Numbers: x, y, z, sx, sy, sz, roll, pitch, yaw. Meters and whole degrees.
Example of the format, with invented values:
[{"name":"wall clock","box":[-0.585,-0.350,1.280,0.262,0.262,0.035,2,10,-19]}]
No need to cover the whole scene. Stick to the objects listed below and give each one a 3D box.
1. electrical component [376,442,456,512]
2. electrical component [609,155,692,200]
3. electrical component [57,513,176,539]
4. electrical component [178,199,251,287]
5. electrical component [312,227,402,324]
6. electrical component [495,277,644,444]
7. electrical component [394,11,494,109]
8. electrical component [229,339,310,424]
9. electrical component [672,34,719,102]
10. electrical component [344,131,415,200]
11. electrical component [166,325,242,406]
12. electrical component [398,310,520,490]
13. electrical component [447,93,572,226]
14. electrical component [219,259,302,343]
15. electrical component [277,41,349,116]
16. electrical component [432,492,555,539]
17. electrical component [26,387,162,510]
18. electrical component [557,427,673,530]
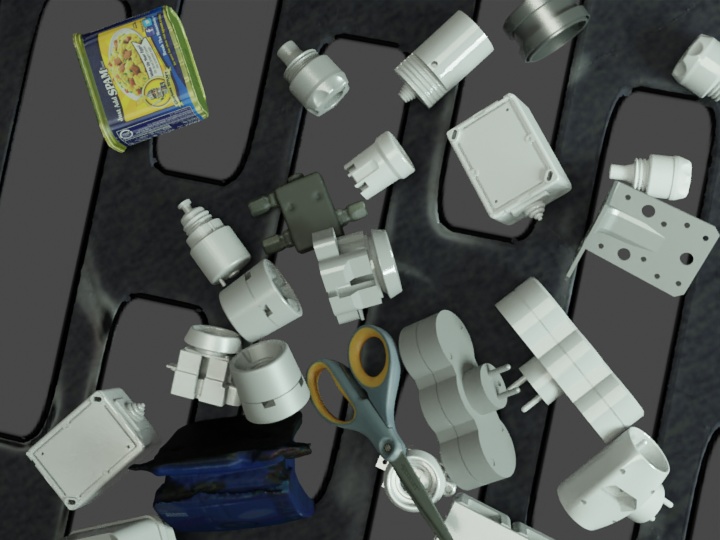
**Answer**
[{"name":"electrical component","box":[0.044,0.164,0.852,0.066,0.055,0.048,23,90,8]},{"name":"electrical component","box":[0.229,-0.075,0.853,0.061,0.035,0.035,7,88,9]},{"name":"electrical component","box":[-0.198,0.242,0.855,0.113,0.057,0.078,-19,85,34]},{"name":"electrical component","box":[-0.124,-0.024,0.891,0.040,0.040,0.078,-37,83,4]},{"name":"electrical component","box":[0.000,0.000,0.863,0.057,0.058,0.078,-16,118,3]},{"name":"electrical component","box":[0.150,0.081,0.845,0.074,0.052,0.138,-39,84,4]},{"name":"electrical component","box":[0.064,-0.167,0.874,0.081,0.043,0.043,-42,83,3]},{"name":"electrical component","box":[-0.074,0.088,0.860,0.055,0.055,0.047,-17,113,6]},{"name":"electrical component","box":[0.282,-0.153,0.847,0.062,0.043,0.043,36,92,6]},{"name":"electrical component","box":[0.015,-0.084,0.878,0.046,0.040,0.040,-34,83,10]},{"name":"electrical component","box":[-0.124,0.077,0.883,0.066,0.048,0.055,13,96,8]},{"name":"electrical component","box":[0.089,0.096,0.838,0.074,0.052,0.138,-26,81,31]},{"name":"electrical component","box":[0.122,-0.079,0.848,0.062,0.061,0.096,-31,74,18]},{"name":"electrical component","box":[-0.082,0.026,0.877,0.047,0.055,0.055,-33,84,8]},{"name":"electrical component","box":[-0.042,-0.161,0.887,0.043,0.043,0.062,-43,82,3]},{"name":"electrical component","box":[0.123,0.248,0.835,0.150,0.062,0.089,26,90,8]},{"name":"electrical component","box":[-0.210,0.140,0.882,0.096,0.061,0.061,-41,83,3]},{"name":"electrical component","box":[0.208,0.170,0.834,0.079,0.043,0.077,35,116,-20]}]
